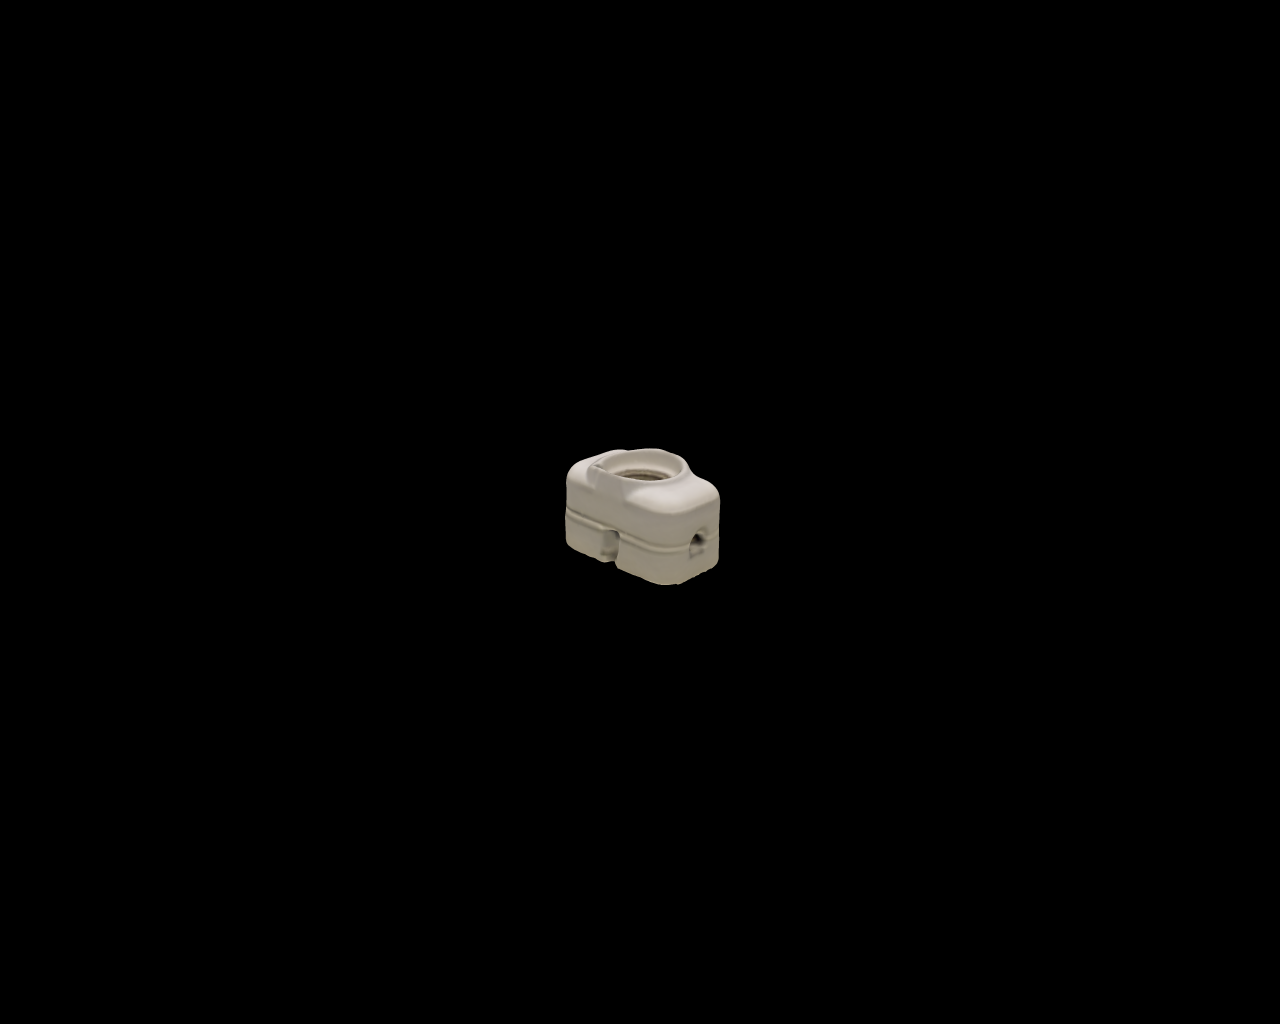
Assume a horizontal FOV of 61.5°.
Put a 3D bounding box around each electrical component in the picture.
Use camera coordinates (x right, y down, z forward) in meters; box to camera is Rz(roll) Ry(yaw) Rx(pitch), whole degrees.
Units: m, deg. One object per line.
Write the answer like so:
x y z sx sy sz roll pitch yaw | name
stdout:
0.001 -0.003 0.650 0.054 0.059 0.095 -22 32 -40 | electrical component
